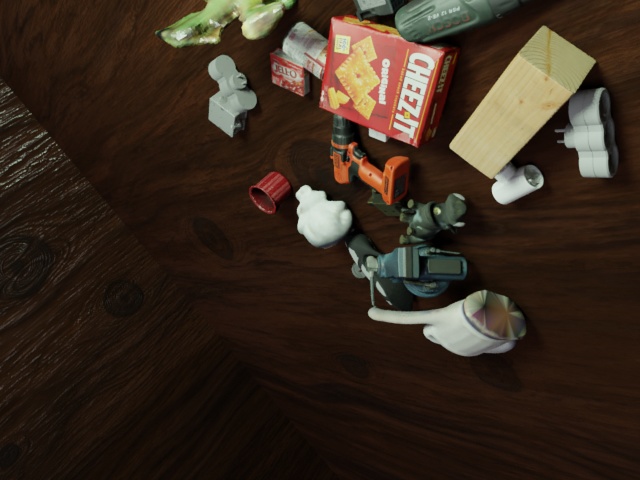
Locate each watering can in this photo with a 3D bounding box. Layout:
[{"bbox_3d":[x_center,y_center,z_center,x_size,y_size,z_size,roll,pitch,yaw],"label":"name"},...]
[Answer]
[{"bbox_3d":[0.301,0.186,1.154,0.347,0.106,0.220,18,147,-13],"label":"watering can"}]

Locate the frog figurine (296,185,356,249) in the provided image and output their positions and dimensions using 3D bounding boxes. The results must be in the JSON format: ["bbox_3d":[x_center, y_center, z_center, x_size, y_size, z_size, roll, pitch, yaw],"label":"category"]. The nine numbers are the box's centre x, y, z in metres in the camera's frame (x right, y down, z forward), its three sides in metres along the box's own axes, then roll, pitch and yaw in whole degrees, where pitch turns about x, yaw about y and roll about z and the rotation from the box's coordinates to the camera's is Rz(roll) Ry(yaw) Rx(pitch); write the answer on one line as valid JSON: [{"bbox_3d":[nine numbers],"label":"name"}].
[{"bbox_3d":[0.004,-0.064,1.279,0.136,0.125,0.158,-22,104,23],"label":"frog figurine"}]

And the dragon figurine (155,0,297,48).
[{"bbox_3d":[-0.204,-0.438,0.937,0.413,0.247,0.119,21,148,31],"label":"dragon figurine"}]
